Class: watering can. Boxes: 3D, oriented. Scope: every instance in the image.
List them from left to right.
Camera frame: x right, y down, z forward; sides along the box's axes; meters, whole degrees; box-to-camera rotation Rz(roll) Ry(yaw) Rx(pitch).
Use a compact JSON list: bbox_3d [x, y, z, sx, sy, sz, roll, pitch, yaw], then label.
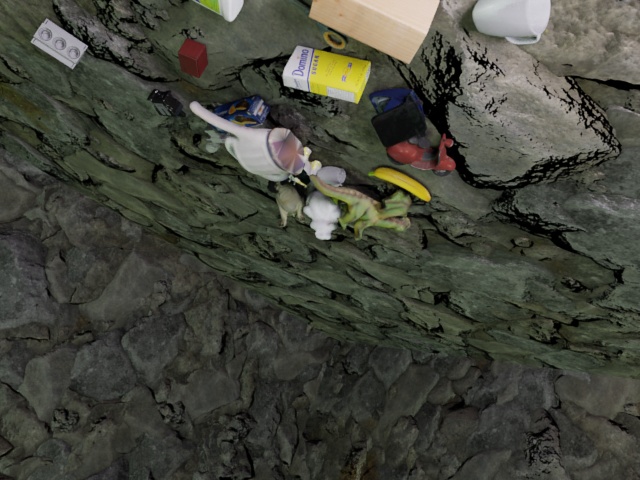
[{"bbox_3d":[-0.180,-0.262,1.401,0.224,0.106,0.342,2,152,38],"label":"watering can"}]

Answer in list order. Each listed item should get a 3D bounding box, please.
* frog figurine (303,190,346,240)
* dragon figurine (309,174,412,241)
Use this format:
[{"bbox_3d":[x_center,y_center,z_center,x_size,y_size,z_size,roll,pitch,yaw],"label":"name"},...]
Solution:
[{"bbox_3d":[0.005,-0.086,1.717,0.138,0.162,0.120,14,155,18],"label":"frog figurine"},{"bbox_3d":[0.160,-0.116,1.593,0.241,0.125,0.404,-17,147,23],"label":"dragon figurine"}]
